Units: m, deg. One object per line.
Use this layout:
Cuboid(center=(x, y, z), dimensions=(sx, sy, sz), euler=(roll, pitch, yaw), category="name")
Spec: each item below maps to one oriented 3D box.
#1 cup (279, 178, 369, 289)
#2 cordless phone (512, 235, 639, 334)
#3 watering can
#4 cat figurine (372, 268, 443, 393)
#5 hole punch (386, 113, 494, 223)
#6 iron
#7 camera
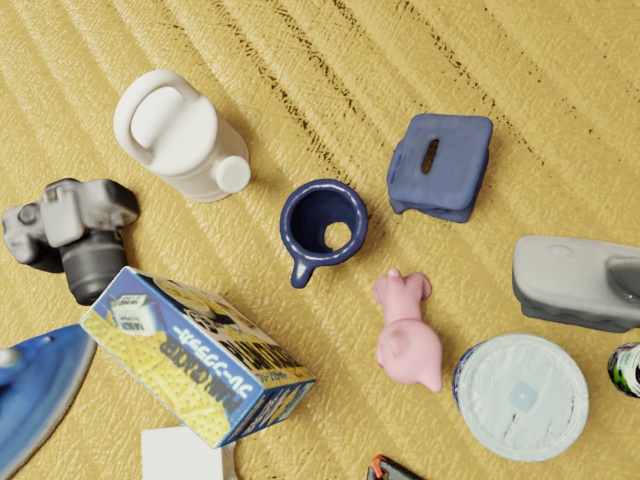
Cuboid(center=(0.006, 0.002, 0.615), dimensions=(0.091, 0.095, 0.118), euler=(21, 83, 14), category="cup")
Cuboid(center=(0.256, 0.029, 0.517), dimensions=(0.147, 0.185, 0.094), euler=(5, 80, 11), category="cordless phone")
Cuboid(center=(-0.144, -0.111, 0.613), dimensions=(0.172, 0.194, 0.101), euler=(14, 82, 13), category="watering can")
Cuboid(center=(0.085, 0.089, 0.571), dimensions=(0.067, 0.118, 0.128), euler=(-10, 77, 8), category="cat figurine")
Cuboid(center=(0.125, -0.079, 0.611), dimensions=(0.101, 0.091, 0.109), euler=(17, 82, 13), category="hole punch")
Cuboid(center=(-0.368, 0.179, 0.622), dimensions=(0.118, 0.141, 0.258), euler=(42, 89, 15), category="iron")
Cuboid(center=(-0.285, 0.008, 0.663), dimensions=(0.143, 0.101, 0.137), euler=(-21, 76, 6), category="camera")
